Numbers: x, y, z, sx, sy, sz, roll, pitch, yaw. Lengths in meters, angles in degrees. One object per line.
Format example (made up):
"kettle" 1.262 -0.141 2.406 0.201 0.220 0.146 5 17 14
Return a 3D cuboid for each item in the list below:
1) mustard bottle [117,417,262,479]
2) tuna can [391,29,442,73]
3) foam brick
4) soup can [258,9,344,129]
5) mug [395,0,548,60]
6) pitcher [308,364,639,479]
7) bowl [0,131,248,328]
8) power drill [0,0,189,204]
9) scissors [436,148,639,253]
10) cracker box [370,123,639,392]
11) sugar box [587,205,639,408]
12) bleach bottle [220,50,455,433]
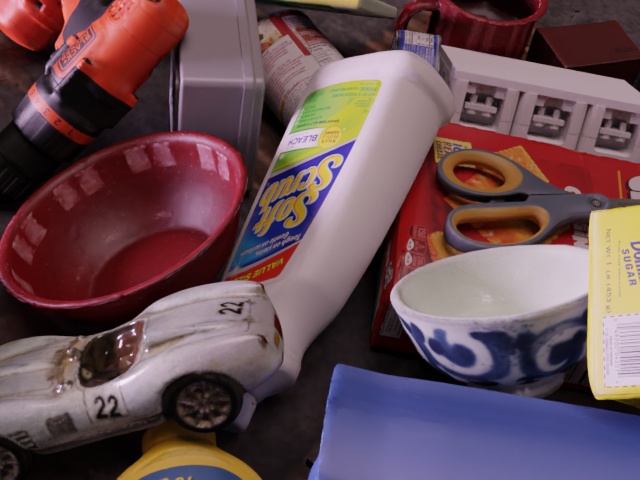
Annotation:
"mustard bottle" -0.065 0.164 0.538 0.096 0.058 0.191 -5 49 -10
"tuna can" 0.066 -0.113 0.799 0.033 0.086 0.086 9 47 -1
"foam brick" 0.215 -0.142 0.878 0.078 0.051 0.053 -8 51 -18
"soup can" -0.009 -0.116 0.798 0.068 0.068 0.102 -19 55 -26
"mug" 0.117 -0.170 0.863 0.117 0.082 0.093 -5 49 -15
"pitcher" 0.115 0.138 0.534 0.243 0.145 0.149 6 53 4
"bowl" -0.112 0.002 0.656 0.162 0.055 0.162 -14 38 11
"power drill" -0.181 -0.131 0.748 0.184 0.057 0.188 -43 43 10
"scissors" 0.161 -0.033 0.693 0.201 0.016 0.096 -12 52 -24
"cracker box" 0.149 0.010 0.712 0.213 0.072 0.164 12 48 -1
"sugar box" 0.198 0.049 0.561 0.175 0.048 0.093 19 70 -46
"bleach bottle" -0.004 0.001 0.657 0.103 0.068 0.250 -2 55 43
